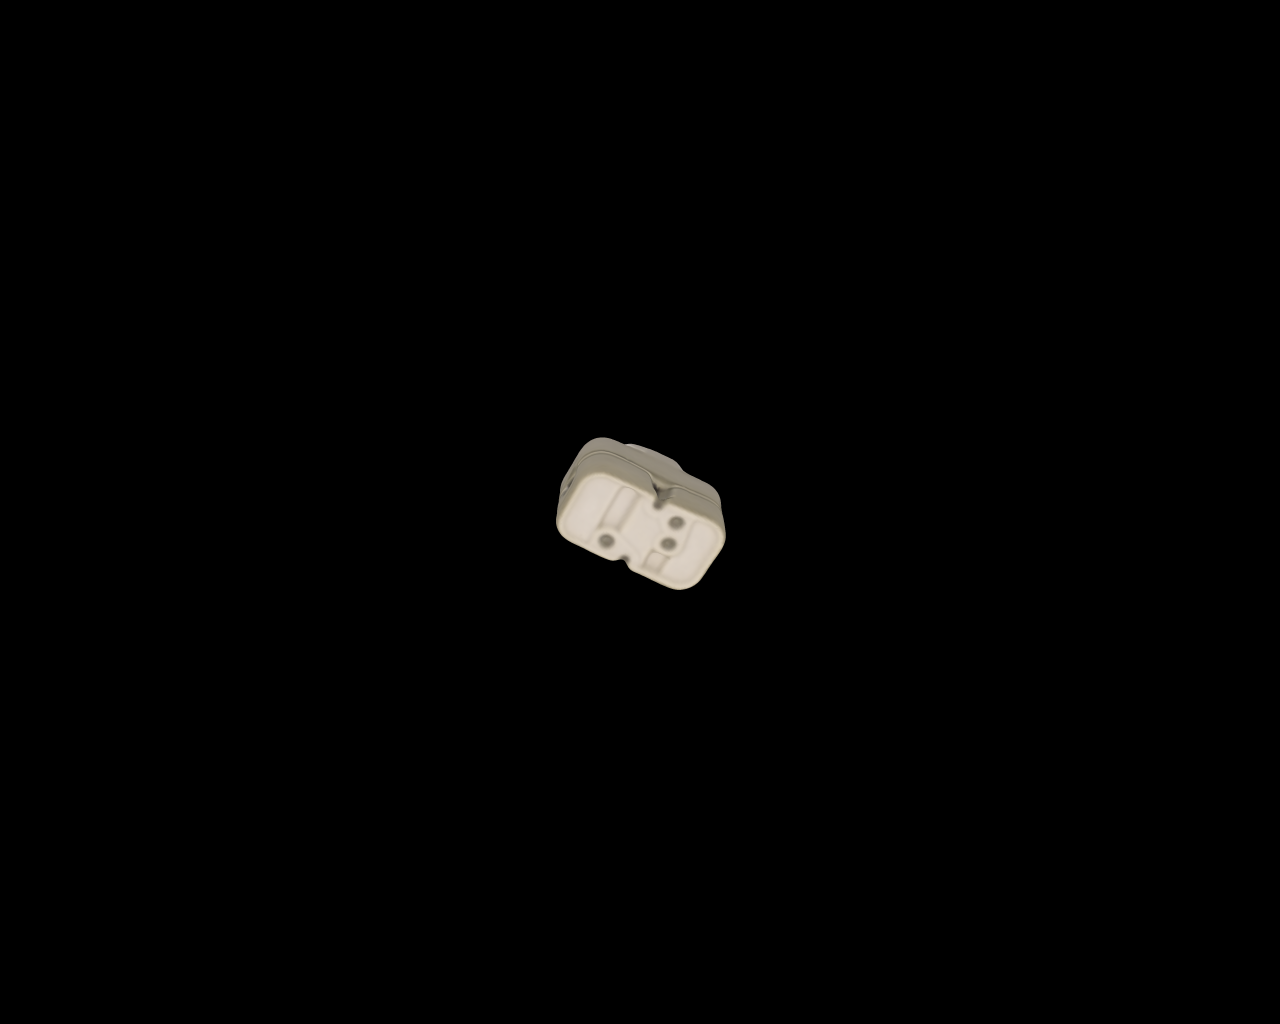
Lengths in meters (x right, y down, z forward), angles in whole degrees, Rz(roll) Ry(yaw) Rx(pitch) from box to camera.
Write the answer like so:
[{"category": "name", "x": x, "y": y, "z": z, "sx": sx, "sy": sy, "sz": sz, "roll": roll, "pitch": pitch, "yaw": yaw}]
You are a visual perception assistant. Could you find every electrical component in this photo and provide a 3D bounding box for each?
[{"category": "electrical component", "x": 0.001, "y": -0.003, "z": 0.650, "sx": 0.095, "sy": 0.053, "sz": 0.059, "roll": 25, "pitch": 27, "yaw": -14}]
